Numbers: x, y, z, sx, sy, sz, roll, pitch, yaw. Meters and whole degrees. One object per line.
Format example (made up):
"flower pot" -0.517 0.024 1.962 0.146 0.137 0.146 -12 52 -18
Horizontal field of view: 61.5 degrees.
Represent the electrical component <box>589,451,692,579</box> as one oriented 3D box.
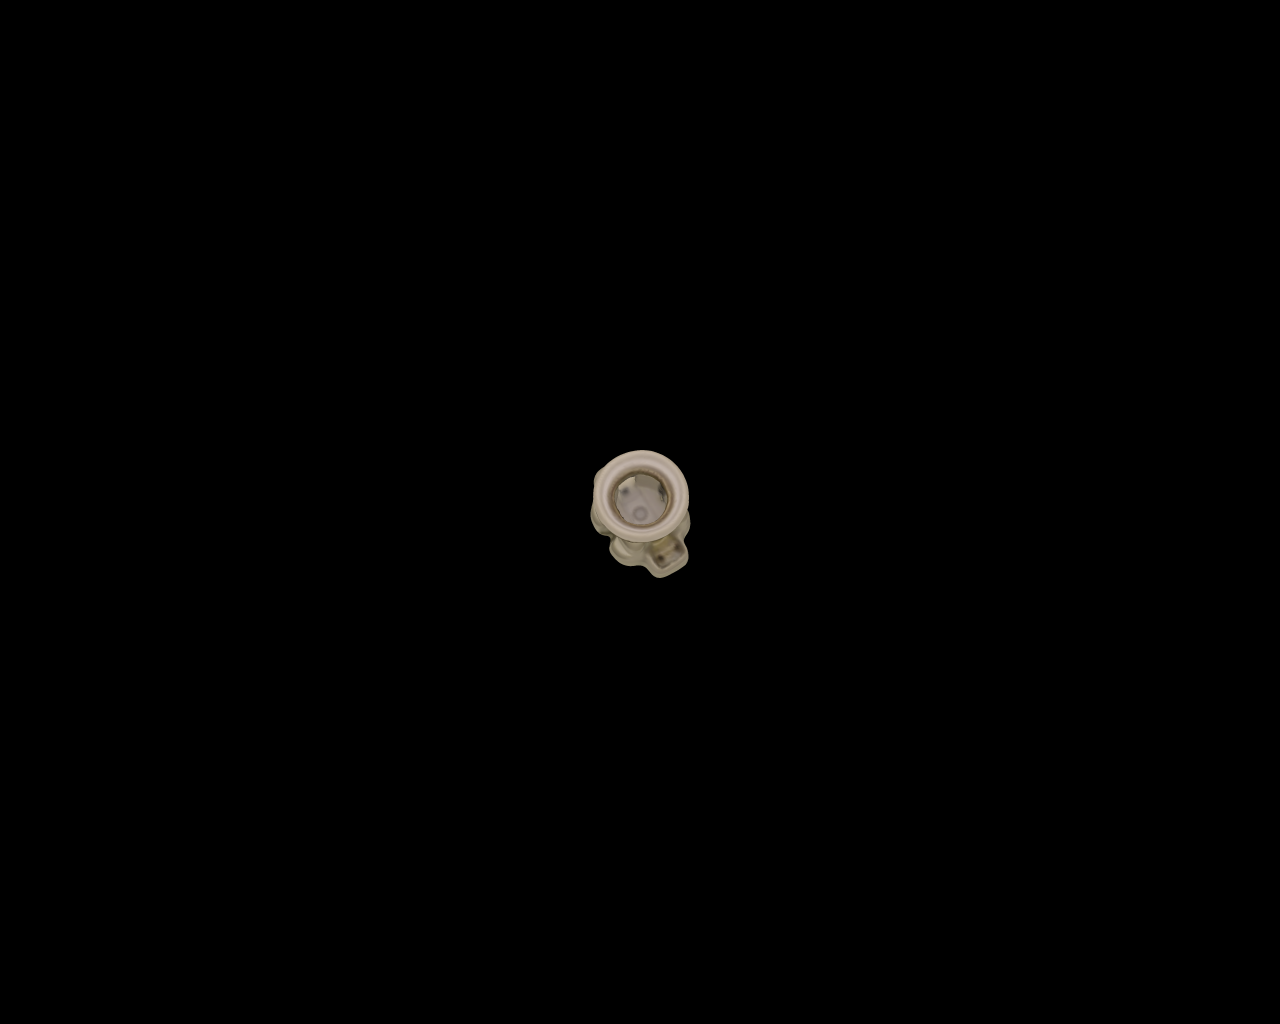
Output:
"electrical component" 0.001 -0.003 0.650 0.058 0.078 0.057 -30 -15 -9
